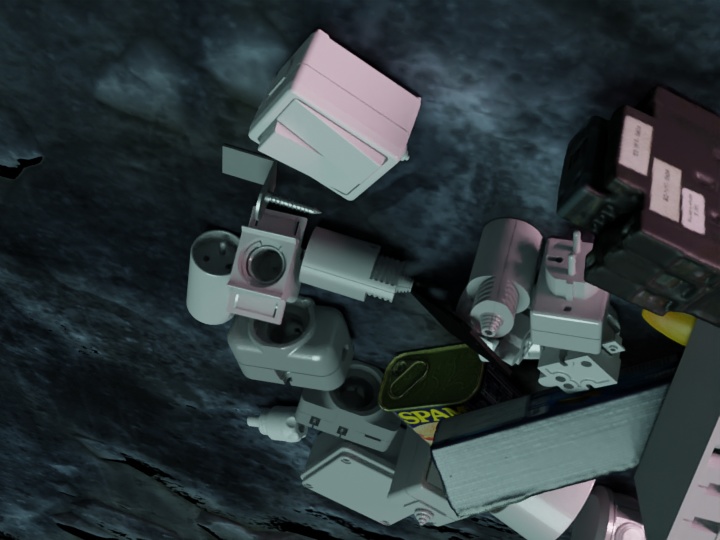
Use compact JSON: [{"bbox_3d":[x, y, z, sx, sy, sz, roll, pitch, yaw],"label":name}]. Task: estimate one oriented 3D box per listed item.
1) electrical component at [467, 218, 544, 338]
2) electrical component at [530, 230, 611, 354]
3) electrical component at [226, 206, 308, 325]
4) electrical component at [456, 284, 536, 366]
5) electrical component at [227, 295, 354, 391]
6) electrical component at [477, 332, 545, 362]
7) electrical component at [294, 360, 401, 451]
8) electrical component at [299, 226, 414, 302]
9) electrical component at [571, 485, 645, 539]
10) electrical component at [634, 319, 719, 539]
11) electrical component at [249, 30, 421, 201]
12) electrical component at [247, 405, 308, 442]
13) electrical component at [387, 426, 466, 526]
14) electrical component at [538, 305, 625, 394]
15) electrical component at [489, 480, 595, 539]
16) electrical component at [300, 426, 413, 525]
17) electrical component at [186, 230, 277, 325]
[{"bbox_3d":[0.096,0.010,0.728,0.043,0.081,0.043,13,146,9],"label":"electrical component"},{"bbox_3d":[0.142,0.006,0.713,0.047,0.065,0.076,8,145,16],"label":"electrical component"},{"bbox_3d":[-0.066,-0.002,0.801,0.042,0.081,0.064,14,175,11],"label":"electrical component"},{"bbox_3d":[0.103,0.030,0.774,0.055,0.066,0.048,30,154,21],"label":"electrical component"},{"bbox_3d":[-0.058,0.059,0.898,0.095,0.053,0.059,7,144,18],"label":"electrical component"},{"bbox_3d":[0.115,0.050,0.814,0.046,0.040,0.040,1,142,17],"label":"electrical component"},{"bbox_3d":[-0.006,0.116,0.957,0.089,0.050,0.055,19,147,-1],"label":"electrical component"},{"bbox_3d":[0.000,0.000,0.796,0.081,0.043,0.043,17,146,4],"label":"electrical component"},{"bbox_3d":[0.232,0.243,0.993,0.051,0.080,0.080,17,147,-6],"label":"electrical component"},{"bbox_3d":[0.239,0.095,0.686,0.060,0.105,0.186,14,115,1],"label":"electrical component"},{"bbox_3d":[-0.011,-0.087,0.662,0.096,0.061,0.062,31,145,-17],"label":"electrical component"},{"bbox_3d":[-0.083,0.150,1.057,0.061,0.035,0.035,1,142,29],"label":"electrical component"},{"bbox_3d":[0.072,0.184,0.972,0.062,0.096,0.061,32,143,-19],"label":"electrical component"},{"bbox_3d":[0.162,0.053,0.779,0.048,0.055,0.066,40,141,-27],"label":"electrical component"},{"bbox_3d":[0.149,0.170,0.910,0.060,0.108,0.108,30,145,-5],"label":"electrical component"},{"bbox_3d":[0.014,0.193,1.049,0.109,0.056,0.109,28,145,-13],"label":"electrical component"},{"bbox_3d":[-0.099,0.012,0.861,0.079,0.044,0.077,19,146,0],"label":"electrical component"}]
